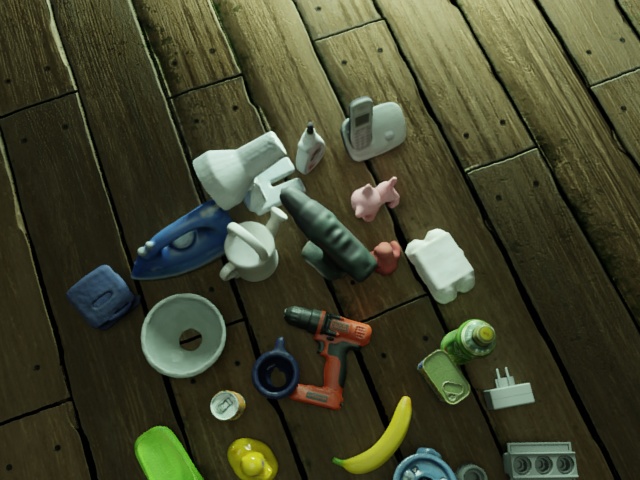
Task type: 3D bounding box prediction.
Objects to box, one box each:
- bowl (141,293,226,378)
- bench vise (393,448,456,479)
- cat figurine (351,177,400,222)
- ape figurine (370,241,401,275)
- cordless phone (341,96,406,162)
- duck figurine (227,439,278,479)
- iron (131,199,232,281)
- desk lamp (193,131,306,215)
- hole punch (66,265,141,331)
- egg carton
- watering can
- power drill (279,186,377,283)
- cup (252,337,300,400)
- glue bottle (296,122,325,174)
[{"bbox_3d":[-0.268,0.195,1.153,0.167,0.075,0.167,0,73,-1],"label":"bowl"},{"bbox_3d":[0.187,0.476,0.999,0.121,0.220,0.207,5,73,1],"label":"bench vise"},{"bbox_3d":[0.114,-0.092,1.223,0.128,0.118,0.067,-34,76,-10],"label":"cat figurine"},{"bbox_3d":[0.135,0.031,1.200,0.078,0.092,0.076,-6,73,-2],"label":"ape figurine"},{"bbox_3d":[0.119,-0.258,1.238,0.147,0.185,0.094,-26,75,-8],"label":"cordless phone"},{"bbox_3d":[-0.130,0.420,1.081,0.104,0.086,0.077,32,75,8],"label":"duck figurine"},{"bbox_3d":[-0.289,-0.001,1.177,0.258,0.141,0.118,-31,76,-10],"label":"iron"},{"bbox_3d":[-0.142,-0.136,1.182,0.203,0.213,0.118,-27,75,-8],"label":"desk lamp"},{"bbox_3d":[-0.438,0.118,1.165,0.109,0.091,0.101,-40,78,-12],"label":"hole punch"},{"bbox_3d":[0.255,0.054,1.206,0.107,0.069,0.150,-30,76,-9],"label":"egg carton"},{"bbox_3d":[-0.137,0.007,1.149,0.101,0.194,0.173,19,74,5],"label":"watering can"},{"bbox_3d":[0.011,0.004,1.145,0.229,0.208,0.076,40,77,11],"label":"power drill"},{"bbox_3d":[-0.083,0.254,1.127,0.091,0.095,0.118,6,73,1],"label":"cup"},{"bbox_3d":[-0.021,-0.205,1.226,0.037,0.173,0.078,33,76,9],"label":"glue bottle"}]
